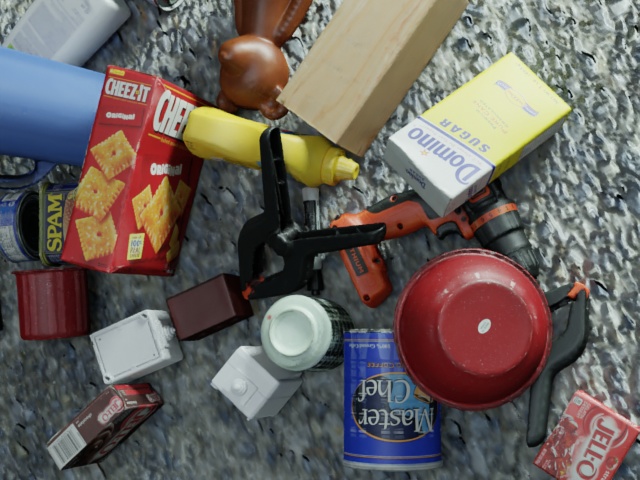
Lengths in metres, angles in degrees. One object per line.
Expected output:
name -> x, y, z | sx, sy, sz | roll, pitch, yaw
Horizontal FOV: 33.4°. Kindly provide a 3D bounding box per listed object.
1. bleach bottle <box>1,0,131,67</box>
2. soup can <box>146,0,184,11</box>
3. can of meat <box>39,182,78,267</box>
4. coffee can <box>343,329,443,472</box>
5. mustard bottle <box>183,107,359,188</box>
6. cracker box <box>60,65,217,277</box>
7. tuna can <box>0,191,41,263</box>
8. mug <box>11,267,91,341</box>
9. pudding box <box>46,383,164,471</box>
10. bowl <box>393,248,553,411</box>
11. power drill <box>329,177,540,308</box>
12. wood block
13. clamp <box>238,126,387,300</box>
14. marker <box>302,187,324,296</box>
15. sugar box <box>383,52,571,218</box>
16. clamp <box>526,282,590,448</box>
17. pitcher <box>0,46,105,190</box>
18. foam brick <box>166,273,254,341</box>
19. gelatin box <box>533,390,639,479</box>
bleach bottle -> -0.350, -0.227, 1.310 | 0.251, 0.068, 0.103 | -42, 73, 14
soup can -> -0.208, -0.324, 1.265 | 0.102, 0.068, 0.068 | 31, 96, 20
can of meat -> -0.283, -0.020, 1.270 | 0.084, 0.057, 0.102 | -2, 84, 17
coffee can -> 0.074, 0.163, 1.102 | 0.103, 0.102, 0.140 | -2, 84, 19
mustard bottle -> -0.048, -0.097, 1.172 | 0.192, 0.096, 0.058 | 17, 89, 20
cracker box -> -0.195, -0.068, 1.186 | 0.072, 0.164, 0.214 | 15, 90, 18
tuna can -> -0.353, -0.016, 1.278 | 0.034, 0.086, 0.086 | -5, 83, 17
mug -> -0.321, 0.075, 1.264 | 0.117, 0.093, 0.081 | -6, 88, 49
pudding box -> -0.244, 0.211, 1.217 | 0.113, 0.090, 0.039 | -41, 72, 12
bowl -> 0.154, 0.086, 1.036 | 0.162, 0.055, 0.162 | 0, 85, -5
power drill -> 0.118, -0.002, 1.128 | 0.188, 0.057, 0.184 | -29, 73, 12
wood block -> 0.057, -0.204, 1.149 | 0.090, 0.090, 0.206 | 38, 98, 19
clamp -> -0.040, -0.013, 1.138 | 0.164, 0.036, 0.210 | 48, 133, 4
marker -> -0.008, 0.001, 1.191 | 0.020, 0.020, 0.121 | -5, 84, 19
sugar box -> 0.160, -0.109, 1.084 | 0.176, 0.048, 0.093 | -36, 72, -23
clamp -> 0.210, 0.112, 1.094 | 0.120, 0.039, 0.171 | 28, 87, 20
pitcher -> -0.340, -0.143, 1.232 | 0.242, 0.149, 0.145 | 12, 60, -5
foam brick -> -0.124, 0.077, 1.207 | 0.078, 0.053, 0.051 | -25, 78, 17
gelatin box -> 0.268, 0.207, 1.069 | 0.073, 0.030, 0.089 | 32, 96, 19
